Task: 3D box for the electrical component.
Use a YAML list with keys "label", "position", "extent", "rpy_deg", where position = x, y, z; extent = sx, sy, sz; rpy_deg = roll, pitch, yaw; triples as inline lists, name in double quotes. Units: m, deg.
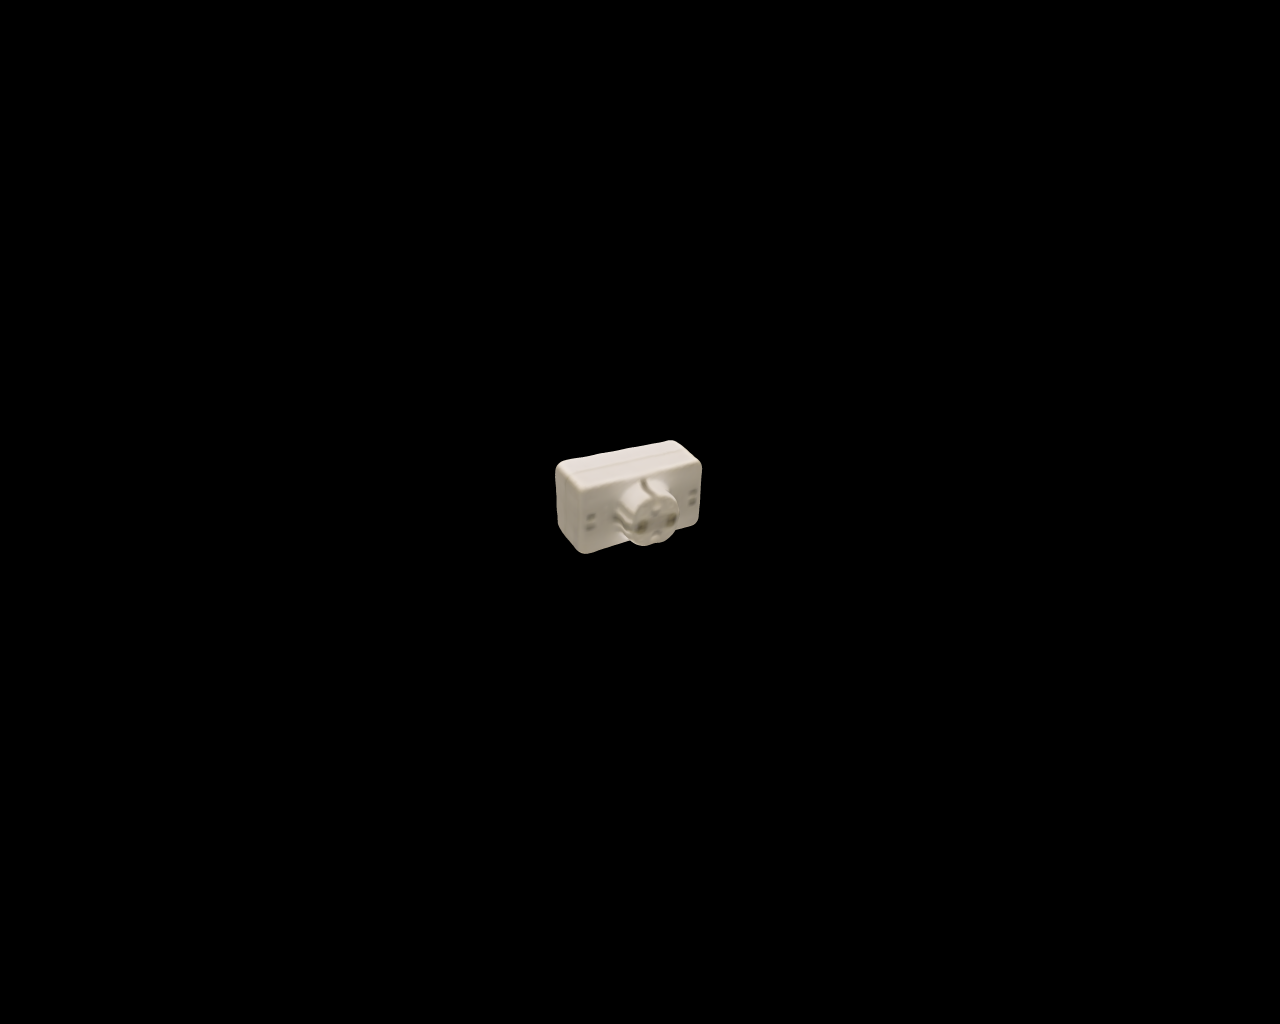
- label: "electrical component"
  position: [0.001, -0.003, 0.650]
  extent: [0.083, 0.047, 0.076]
  rpy_deg: [-13, 32, -22]
